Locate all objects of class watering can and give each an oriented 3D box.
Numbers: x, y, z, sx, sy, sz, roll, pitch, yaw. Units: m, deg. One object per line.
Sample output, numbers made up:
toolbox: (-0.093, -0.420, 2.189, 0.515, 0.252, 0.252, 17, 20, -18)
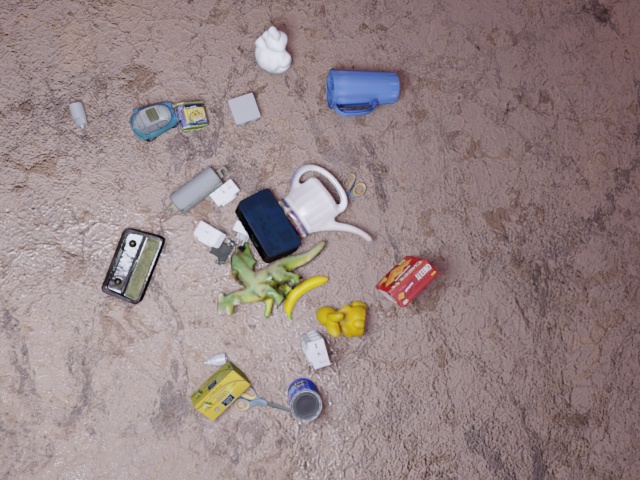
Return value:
watering can: (0.005, -0.088, 1.746, 0.225, 0.103, 0.348, -35, 88, -6)

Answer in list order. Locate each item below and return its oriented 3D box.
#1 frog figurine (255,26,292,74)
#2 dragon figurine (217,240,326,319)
frog figurine: (-0.154, -0.630, 1.719, 0.123, 0.159, 0.137, -44, 95, -5)
dragon figurine: (-0.190, 0.103, 1.727, 0.243, 0.121, 0.415, 37, 75, 3)
